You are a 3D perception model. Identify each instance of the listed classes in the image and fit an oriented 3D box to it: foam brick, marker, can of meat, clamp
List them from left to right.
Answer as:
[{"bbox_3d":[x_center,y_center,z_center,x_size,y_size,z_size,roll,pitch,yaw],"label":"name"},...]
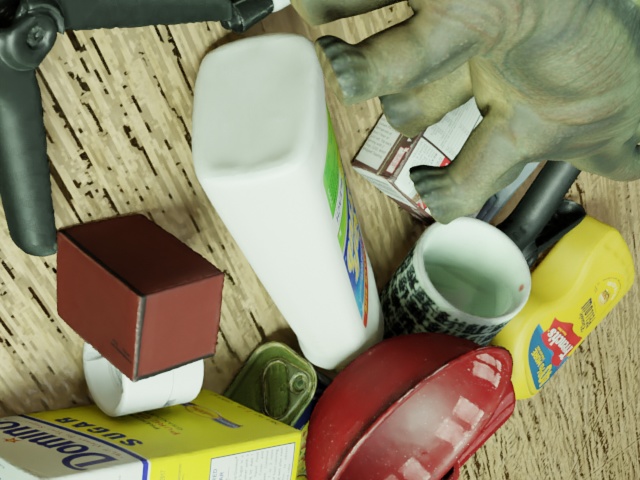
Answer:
[{"bbox_3d":[-0.134,-0.083,0.461,0.164,0.036,0.209,-59,149,0],"label":"clamp"},{"bbox_3d":[-0.095,0.028,0.553,0.051,0.078,0.053,-17,127,-40],"label":"foam brick"},{"bbox_3d":[-0.025,0.128,0.705,0.102,0.058,0.083,-55,143,-3],"label":"can of meat"},{"bbox_3d":[-0.006,-0.145,0.580,0.121,0.020,0.020,-36,135,-25],"label":"marker"},{"bbox_3d":[0.149,-0.003,0.807,0.171,0.039,0.120,-44,148,-20],"label":"clamp"}]

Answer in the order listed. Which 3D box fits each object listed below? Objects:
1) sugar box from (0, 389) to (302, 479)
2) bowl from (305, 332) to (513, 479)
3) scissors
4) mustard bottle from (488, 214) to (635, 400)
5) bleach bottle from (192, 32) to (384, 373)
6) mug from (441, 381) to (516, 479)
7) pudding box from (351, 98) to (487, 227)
[{"bbox_3d":[-0.104,0.121,0.587,0.175,0.093,0.048,3,98,-47],"label":"sugar box"},{"bbox_3d":[0.044,0.111,0.664,0.162,0.055,0.162,-32,148,-23],"label":"bowl"},{"bbox_3d":[0.128,-0.030,0.788,0.202,0.016,0.096,-54,178,27],"label":"scissors"},{"bbox_3d":[0.182,0.074,0.884,0.191,0.058,0.096,-45,142,-15],"label":"mustard bottle"},{"bbox_3d":[-0.004,0.001,0.630,0.250,0.068,0.102,66,19,-54],"label":"bleach bottle"},{"bbox_3d":[0.091,0.132,0.810,0.081,0.093,0.117,-36,151,-32],"label":"mug"},{"bbox_3d":[0.082,-0.059,0.712,0.090,0.039,0.113,-59,143,-2],"label":"pudding box"}]
